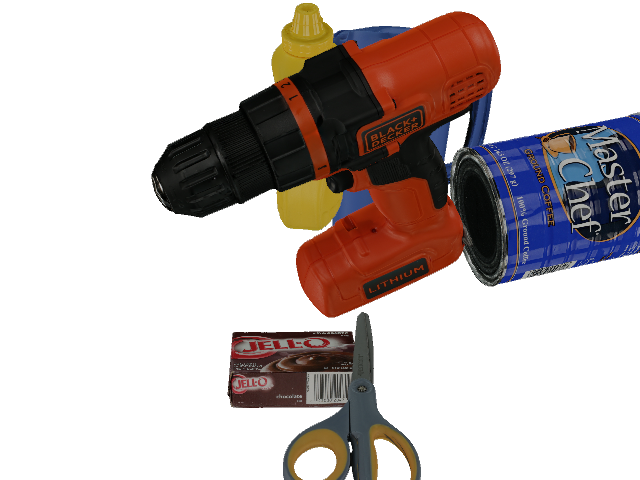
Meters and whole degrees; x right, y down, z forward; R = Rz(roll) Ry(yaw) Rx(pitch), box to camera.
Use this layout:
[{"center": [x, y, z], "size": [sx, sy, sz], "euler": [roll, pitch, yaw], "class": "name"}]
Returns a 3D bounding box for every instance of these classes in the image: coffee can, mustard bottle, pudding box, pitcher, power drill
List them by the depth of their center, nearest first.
[{"center": [0.012, -0.027, 0.587], "size": [0.184, 0.057, 0.187], "euler": [-23, -29, -5], "class": "power drill"}, {"center": [0.178, -0.030, 0.776], "size": [0.140, 0.103, 0.103], "euler": [-12, 2, -10], "class": "coffee can"}, {"center": [-0.010, -0.108, 0.887], "size": [0.058, 0.192, 0.096], "euler": [6, 42, 8], "class": "mustard bottle"}, {"center": [-0.023, 0.112, 0.936], "size": [0.113, 0.039, 0.090], "euler": [2, 18, -4], "class": "pudding box"}, {"center": [0.085, -0.104, 1.136], "size": [0.149, 0.243, 0.144], "euler": [11, 13, 31], "class": "pitcher"}]

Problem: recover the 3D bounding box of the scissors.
[{"center": [0.011, 0.113, 0.730], "size": [0.096, 0.016, 0.202], "euler": [-6, 32, -11], "class": "scissors"}]
